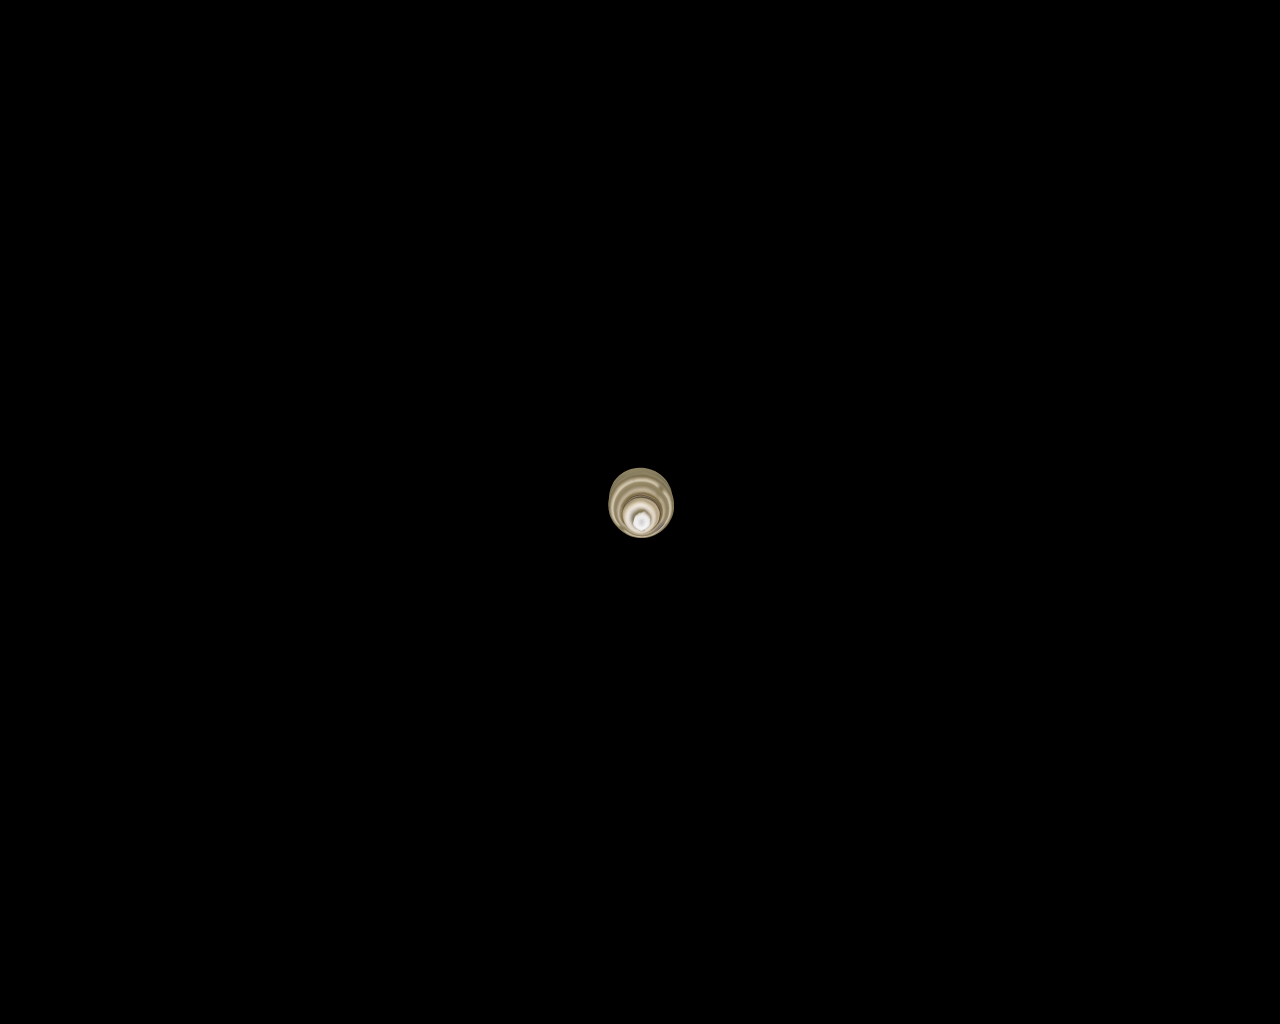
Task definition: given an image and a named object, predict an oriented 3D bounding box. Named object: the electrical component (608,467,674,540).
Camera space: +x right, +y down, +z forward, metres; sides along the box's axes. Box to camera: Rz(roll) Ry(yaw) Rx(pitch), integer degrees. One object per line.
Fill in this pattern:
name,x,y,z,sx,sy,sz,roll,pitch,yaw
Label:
electrical component,0.001,-0.003,0.650,0.040,0.040,0.078,0,12,0
